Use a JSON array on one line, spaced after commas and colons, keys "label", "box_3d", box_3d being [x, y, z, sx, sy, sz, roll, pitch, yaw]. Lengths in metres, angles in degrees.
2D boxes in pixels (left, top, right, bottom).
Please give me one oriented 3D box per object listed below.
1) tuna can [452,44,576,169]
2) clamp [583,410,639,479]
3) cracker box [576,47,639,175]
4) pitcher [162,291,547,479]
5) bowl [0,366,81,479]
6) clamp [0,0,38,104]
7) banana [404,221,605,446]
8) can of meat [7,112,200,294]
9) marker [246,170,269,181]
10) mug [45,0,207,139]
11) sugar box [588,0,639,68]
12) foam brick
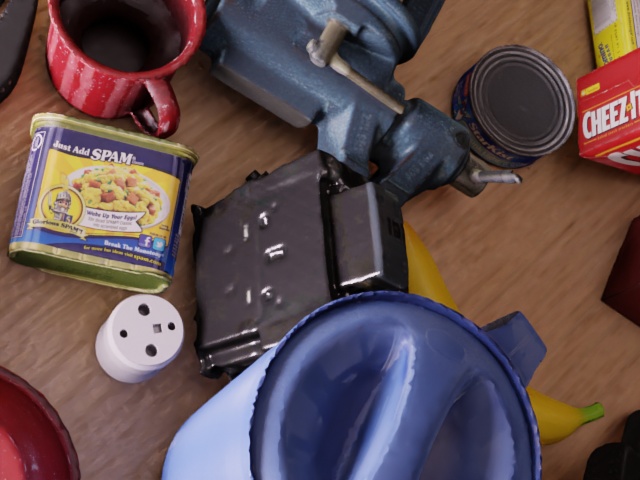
[{"label": "tuna can", "box_3d": [0.140, -0.096, 0.773, 0.086, 0.034, 0.086, 6, 73, -19]}, {"label": "clamp", "box_3d": [0.201, 0.177, 0.674, 0.171, 0.039, 0.120, -2, 73, -59]}, {"label": "cracker box", "box_3d": [0.315, -0.084, 0.745, 0.213, 0.164, 0.072, 12, 70, -27]}, {"label": "pitcher", "box_3d": [0.004, 0.111, 0.547, 0.149, 0.243, 0.145, 12, 71, -17]}, {"label": "bowl", "box_3d": [-0.205, 0.136, 0.568, 0.162, 0.055, 0.162, 6, 73, -19]}, {"label": "clamp", "box_3d": [-0.241, -0.089, 0.629, 0.209, 0.036, 0.164, -37, 90, -26]}, {"label": "banana", "box_3d": [0.102, 0.074, 0.711, 0.198, 0.037, 0.069, 44, 48, -5]}, {"label": "can of meat", "box_3d": [-0.130, -0.020, 0.640, 0.102, 0.058, 0.084, 13, 73, -16]}, {"label": "marker", "box_3d": [-0.005, 0.001, 0.700, 0.121, 0.020, 0.020, 47, 65, -3]}, {"label": "mug", "box_3d": [-0.119, -0.115, 0.657, 0.093, 0.082, 0.117, -28, 85, -25]}, {"label": "sugar box", "box_3d": [0.300, -0.151, 0.843, 0.176, 0.048, 0.093, 4, 74, -23]}, {"label": "foam brick", "box_3d": [0.249, 0.020, 0.769, 0.053, 0.051, 0.078, 31, 67, -9]}]
